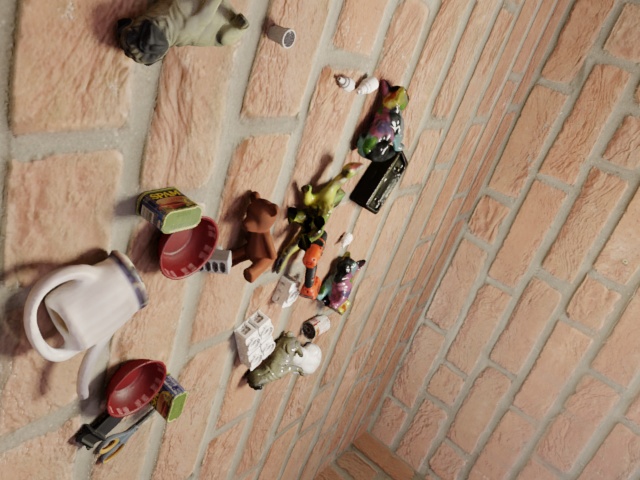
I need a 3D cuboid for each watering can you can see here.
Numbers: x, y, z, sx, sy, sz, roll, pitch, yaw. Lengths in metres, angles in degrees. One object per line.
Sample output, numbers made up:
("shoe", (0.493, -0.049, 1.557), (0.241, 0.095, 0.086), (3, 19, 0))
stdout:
("watering can", (-0.442, 0.161, 1.013), (0.228, 0.105, 0.339), (-39, 147, -34))

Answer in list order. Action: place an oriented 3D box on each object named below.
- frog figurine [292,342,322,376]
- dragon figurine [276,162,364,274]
("frog figurine", (-0.063, 0.447, 1.949), (0.137, 0.124, 0.157), (-34, 162, -2))
("dragon figurine", (0.005, -0.078, 1.542), (0.246, 0.123, 0.402), (-32, 160, -51))
